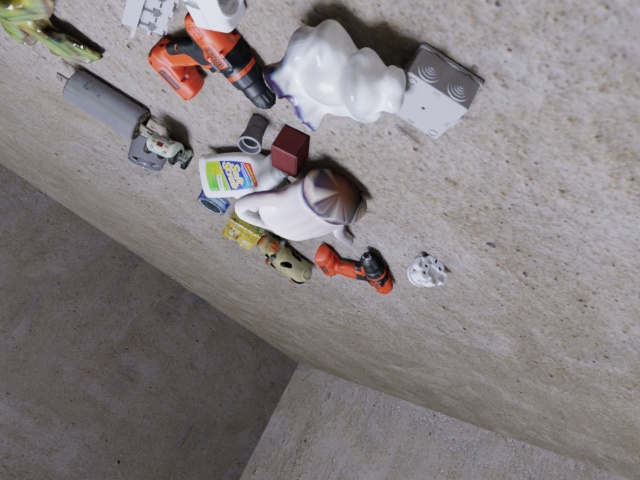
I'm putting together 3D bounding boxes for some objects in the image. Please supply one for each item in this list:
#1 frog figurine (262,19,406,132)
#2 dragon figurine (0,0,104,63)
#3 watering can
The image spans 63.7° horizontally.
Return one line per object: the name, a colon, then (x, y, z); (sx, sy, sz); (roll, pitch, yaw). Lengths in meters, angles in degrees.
frog figurine: (0.032, -0.206, 0.635); (0.159, 0.125, 0.135); (-4, 128, 34)
dragon figurine: (-0.497, -0.403, 0.927); (0.412, 0.123, 0.240); (18, 174, 34)
watering can: (0.003, -0.052, 1.030); (0.346, 0.105, 0.222); (12, 158, -41)
